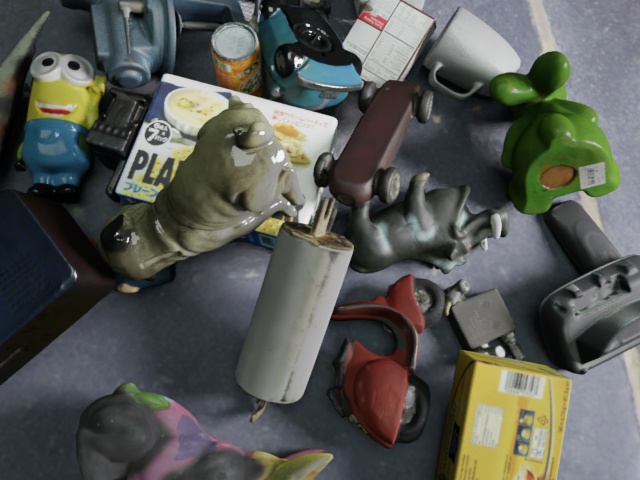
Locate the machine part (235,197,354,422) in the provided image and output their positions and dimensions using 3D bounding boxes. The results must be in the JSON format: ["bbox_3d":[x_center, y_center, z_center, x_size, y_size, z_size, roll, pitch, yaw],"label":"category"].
[{"bbox_3d":[-0.027,0.072,0.539,0.079,0.079,0.243,18,102,3],"label":"machine part"}]

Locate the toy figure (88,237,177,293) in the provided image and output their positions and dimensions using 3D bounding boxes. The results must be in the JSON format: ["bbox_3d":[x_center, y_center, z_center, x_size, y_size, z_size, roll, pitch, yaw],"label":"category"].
[{"bbox_3d":[-0.239,0.025,0.595,0.155,0.057,0.064,-2,34,-2],"label":"toy figure"}]

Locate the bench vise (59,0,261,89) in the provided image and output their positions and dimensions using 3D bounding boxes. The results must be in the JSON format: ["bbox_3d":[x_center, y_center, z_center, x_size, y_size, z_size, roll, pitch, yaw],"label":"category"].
[{"bbox_3d":[-0.195,-0.288,0.669,0.240,0.128,0.224,-6,62,-26],"label":"bench vise"}]

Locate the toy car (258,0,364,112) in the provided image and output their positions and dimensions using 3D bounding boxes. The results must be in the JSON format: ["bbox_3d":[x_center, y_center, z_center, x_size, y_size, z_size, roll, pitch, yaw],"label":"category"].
[{"bbox_3d":[-0.028,-0.210,0.650,0.109,0.103,0.162,-6,55,-36],"label":"toy car"}]

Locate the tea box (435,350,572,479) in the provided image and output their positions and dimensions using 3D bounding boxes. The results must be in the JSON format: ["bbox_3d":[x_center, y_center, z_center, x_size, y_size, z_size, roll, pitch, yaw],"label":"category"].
[{"bbox_3d":[0.175,0.203,0.527,0.098,0.068,0.169,12,89,1],"label":"tea box"}]

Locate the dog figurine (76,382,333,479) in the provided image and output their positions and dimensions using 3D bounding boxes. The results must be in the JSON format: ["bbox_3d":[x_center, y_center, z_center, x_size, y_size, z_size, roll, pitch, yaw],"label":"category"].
[{"bbox_3d":[-0.101,0.215,0.516,0.219,0.108,0.191,-13,71,-11],"label":"dog figurine"}]

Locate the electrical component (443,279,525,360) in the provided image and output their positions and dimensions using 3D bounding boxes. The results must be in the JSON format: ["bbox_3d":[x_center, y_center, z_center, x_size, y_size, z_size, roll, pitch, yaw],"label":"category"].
[{"bbox_3d":[0.177,0.092,0.595,0.078,0.045,0.102,-16,74,-6],"label":"electrical component"}]

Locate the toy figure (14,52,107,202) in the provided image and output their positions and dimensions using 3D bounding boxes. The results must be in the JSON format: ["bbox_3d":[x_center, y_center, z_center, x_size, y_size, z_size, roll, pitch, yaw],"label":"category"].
[{"bbox_3d":[-0.306,-0.133,0.628,0.082,0.089,0.180,7,79,-40],"label":"toy figure"}]

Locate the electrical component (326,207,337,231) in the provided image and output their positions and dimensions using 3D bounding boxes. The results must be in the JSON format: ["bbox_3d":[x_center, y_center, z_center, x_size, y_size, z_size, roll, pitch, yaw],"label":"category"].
[{"bbox_3d":[-0.001,-0.002,0.608,0.021,0.063,0.094,21,71,5],"label":"electrical component"}]

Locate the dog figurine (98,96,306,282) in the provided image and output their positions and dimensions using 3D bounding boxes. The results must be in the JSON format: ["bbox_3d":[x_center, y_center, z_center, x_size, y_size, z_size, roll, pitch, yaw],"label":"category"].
[{"bbox_3d":[-0.124,-0.034,0.497,0.190,0.172,0.121,-31,70,-13],"label":"dog figurine"}]

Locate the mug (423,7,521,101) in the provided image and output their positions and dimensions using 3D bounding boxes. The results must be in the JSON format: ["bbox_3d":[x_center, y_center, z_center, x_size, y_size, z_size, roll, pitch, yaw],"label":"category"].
[{"bbox_3d":[0.192,-0.223,0.680,0.107,0.081,0.109,29,69,-2],"label":"mug"}]

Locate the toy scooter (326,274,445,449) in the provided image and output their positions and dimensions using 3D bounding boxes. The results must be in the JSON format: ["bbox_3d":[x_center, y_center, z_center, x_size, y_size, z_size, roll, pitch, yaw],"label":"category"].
[{"bbox_3d":[0.053,0.116,0.568,0.135,0.075,0.184,13,69,1],"label":"toy scooter"}]

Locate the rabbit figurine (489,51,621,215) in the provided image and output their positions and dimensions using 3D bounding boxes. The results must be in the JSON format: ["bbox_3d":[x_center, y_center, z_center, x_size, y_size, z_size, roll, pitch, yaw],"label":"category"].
[{"bbox_3d":[0.256,-0.139,0.633,0.121,0.159,0.170,-23,45,26],"label":"rabbit figurine"}]

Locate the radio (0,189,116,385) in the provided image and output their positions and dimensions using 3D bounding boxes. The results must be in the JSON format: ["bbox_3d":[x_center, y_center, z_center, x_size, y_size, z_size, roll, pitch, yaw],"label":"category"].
[{"bbox_3d":[-0.337,0.063,0.539,0.229,0.073,0.131,-39,76,2],"label":"radio"}]

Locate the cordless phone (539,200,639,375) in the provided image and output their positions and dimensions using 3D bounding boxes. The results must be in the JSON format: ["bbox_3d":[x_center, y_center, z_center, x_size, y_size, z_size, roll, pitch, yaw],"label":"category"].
[{"bbox_3d":[0.295,0.042,0.611,0.147,0.088,0.184,-24,63,-7],"label":"cordless phone"}]

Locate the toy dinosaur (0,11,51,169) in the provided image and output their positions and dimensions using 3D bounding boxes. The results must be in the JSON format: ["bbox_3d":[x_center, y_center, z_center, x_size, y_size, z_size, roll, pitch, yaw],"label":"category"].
[{"bbox_3d":[-0.439,-0.089,0.580,0.405,0.191,0.131,-32,33,-20],"label":"toy dinosaur"}]

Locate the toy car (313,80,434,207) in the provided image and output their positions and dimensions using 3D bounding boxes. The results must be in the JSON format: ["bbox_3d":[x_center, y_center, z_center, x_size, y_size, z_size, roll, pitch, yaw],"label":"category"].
[{"bbox_3d":[0.066,-0.114,0.610,0.089,0.053,0.202,12,52,20],"label":"toy car"}]

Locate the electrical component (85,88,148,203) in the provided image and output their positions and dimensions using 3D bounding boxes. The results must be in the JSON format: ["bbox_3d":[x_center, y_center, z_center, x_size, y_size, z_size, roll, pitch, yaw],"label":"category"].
[{"bbox_3d":[-0.234,-0.105,0.627,0.048,0.074,0.119,17,76,4],"label":"electrical component"}]

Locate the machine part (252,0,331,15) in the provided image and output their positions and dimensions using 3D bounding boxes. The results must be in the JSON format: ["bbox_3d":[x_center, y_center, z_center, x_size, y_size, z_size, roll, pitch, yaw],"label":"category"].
[{"bbox_3d":[-0.052,-0.347,0.732,0.139,0.039,0.084,5,80,-3],"label":"machine part"}]

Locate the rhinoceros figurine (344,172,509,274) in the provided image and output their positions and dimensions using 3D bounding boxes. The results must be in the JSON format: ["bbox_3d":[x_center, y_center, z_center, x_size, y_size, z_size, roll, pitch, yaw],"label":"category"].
[{"bbox_3d":[0.120,-0.014,0.612,0.190,0.073,0.112,-13,72,-6],"label":"rhinoceros figurine"}]
